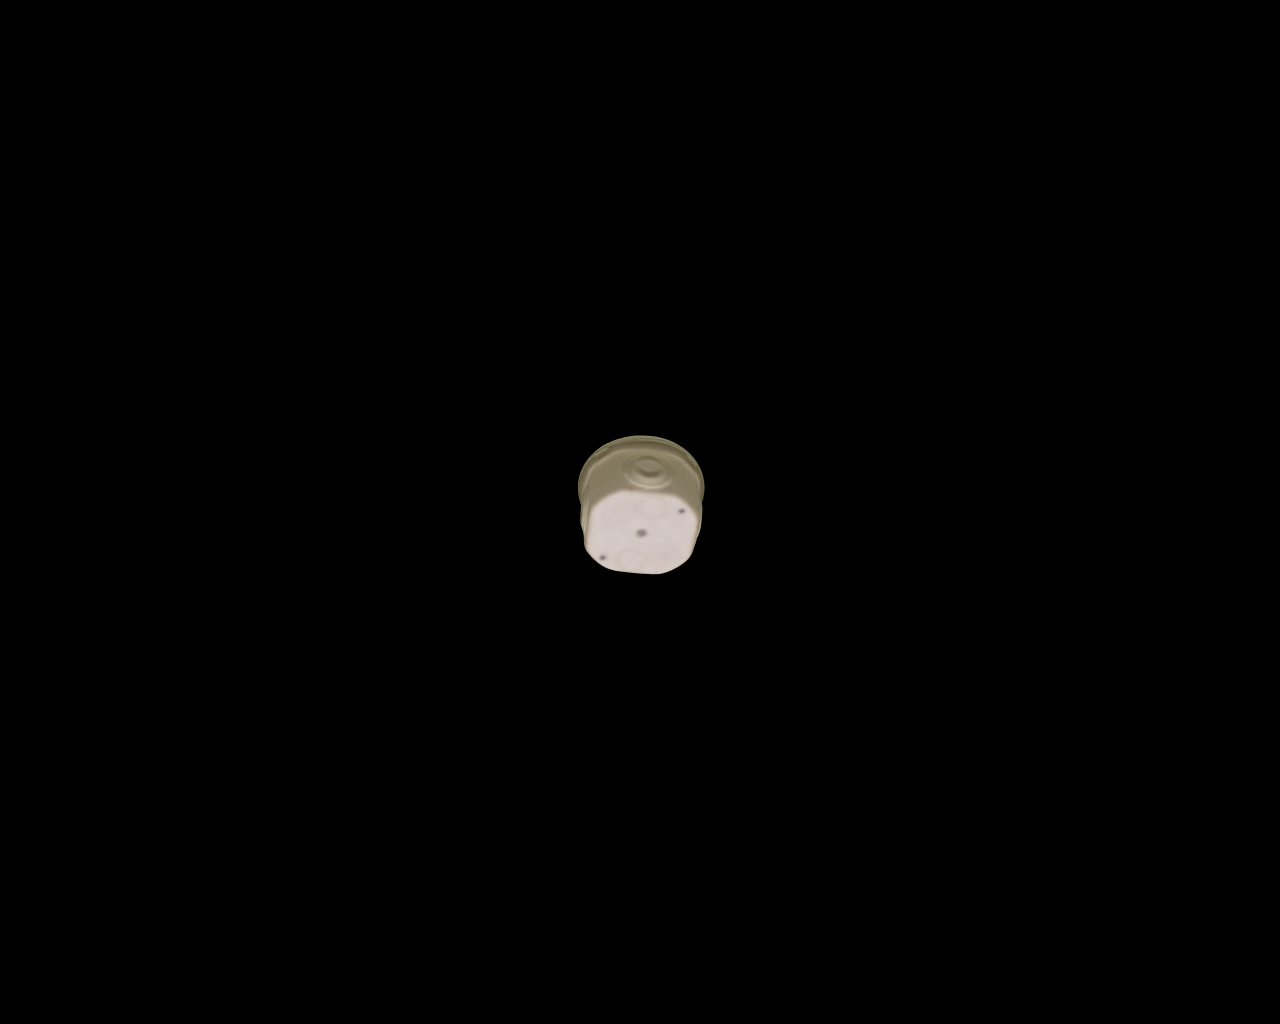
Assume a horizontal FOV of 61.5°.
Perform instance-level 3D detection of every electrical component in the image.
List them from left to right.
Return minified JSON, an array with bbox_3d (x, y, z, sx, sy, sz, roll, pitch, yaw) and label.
[{"bbox_3d":[0.001,-0.003,0.650,0.080,0.080,0.051,0,40,0],"label":"electrical component"}]
